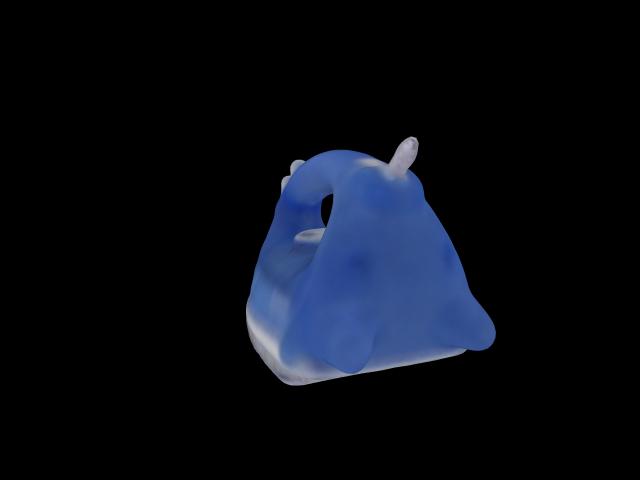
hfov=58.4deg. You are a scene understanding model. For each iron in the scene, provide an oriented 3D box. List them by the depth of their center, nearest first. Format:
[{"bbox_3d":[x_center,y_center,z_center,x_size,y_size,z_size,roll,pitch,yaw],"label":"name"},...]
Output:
[{"bbox_3d":[0.004,0.001,0.400,0.119,0.141,0.257,-4,10,-23],"label":"iron"}]
